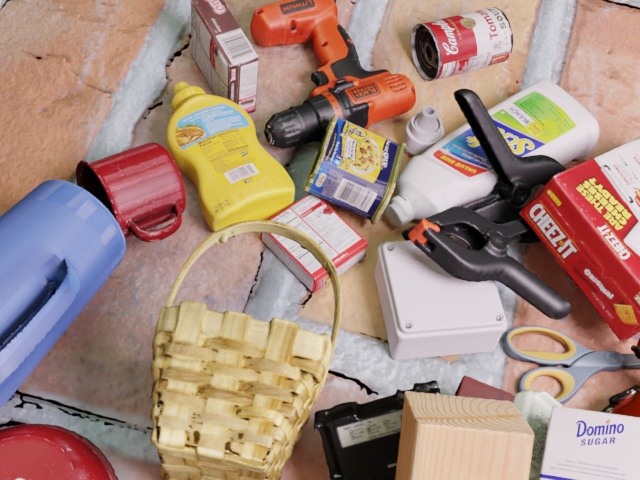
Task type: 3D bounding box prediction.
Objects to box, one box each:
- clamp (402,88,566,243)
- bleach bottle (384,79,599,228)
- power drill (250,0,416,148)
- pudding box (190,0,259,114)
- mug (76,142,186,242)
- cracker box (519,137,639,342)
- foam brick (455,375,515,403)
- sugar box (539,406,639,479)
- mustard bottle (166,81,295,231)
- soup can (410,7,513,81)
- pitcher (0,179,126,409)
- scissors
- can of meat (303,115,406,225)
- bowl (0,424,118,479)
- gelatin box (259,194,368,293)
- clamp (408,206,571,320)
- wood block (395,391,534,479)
[{"bbox_3d":[0.196,-0.060,1.101,0.209,0.164,0.036,9,13,-23],"label":"clamp"},{"bbox_3d":[0.179,-0.080,1.154,0.250,0.068,0.103,-32,64,-22],"label":"bleach bottle"},{"bbox_3d":[-0.008,-0.192,1.215,0.184,0.057,0.188,-19,62,-22],"label":"power drill"},{"bbox_3d":[-0.108,-0.206,1.192,0.039,0.090,0.113,-19,60,-17],"label":"pudding box"},{"bbox_3d":[-0.181,-0.042,1.066,0.081,0.093,0.117,-24,50,-27],"label":"mug"},{"bbox_3d":[0.325,-0.012,1.072,0.213,0.072,0.164,-24,70,-39],"label":"cracker box"},{"bbox_3d":[0.139,0.175,0.974,0.053,0.051,0.078,22,56,8],"label":"foam brick"},{"bbox_3d":[0.228,0.234,0.897,0.093,0.048,0.176,4,66,33],"label":"sugar box"},{"bbox_3d":[-0.110,-0.099,1.135,0.096,0.058,0.192,-23,61,-17],"label":"mustard bottle"},{"bbox_3d":[0.167,-0.231,1.254,0.102,0.068,0.068,-16,58,-18],"label":"soup can"},{"bbox_3d":[-0.279,0.056,0.960,0.149,0.145,0.242,29,54,12],"label":"pitcher"},{"bbox_3d":[0.276,0.134,1.041,0.202,0.016,0.096,13,56,3],"label":"scissors"},{"bbox_3d":[0.036,-0.075,1.117,0.084,0.058,0.102,24,42,-5],"label":"can of meat"},{"bbox_3d":[-0.250,0.218,0.898,0.162,0.055,0.162,3,55,-5],"label":"bowl"},{"bbox_3d":[-0.007,0.001,1.094,0.073,0.030,0.089,-34,63,-25],"label":"gelatin box"},{"bbox_3d":[0.168,0.018,1.024,0.171,0.039,0.120,5,49,-26],"label":"clamp"},{"bbox_3d":[0.103,0.234,0.835,0.091,0.090,0.206,6,97,-2],"label":"wood block"}]
